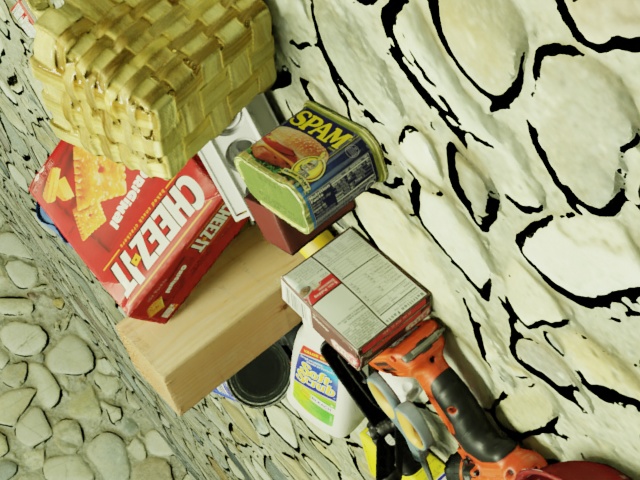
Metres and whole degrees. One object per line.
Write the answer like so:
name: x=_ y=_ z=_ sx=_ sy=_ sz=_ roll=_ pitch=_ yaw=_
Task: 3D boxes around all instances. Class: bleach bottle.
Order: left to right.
bleach bottle: x=0.008 y=0.129 z=1.199 sx=0.103 sy=0.068 sz=0.251 roll=36 pitch=153 yaw=23

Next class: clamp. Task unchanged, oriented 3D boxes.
clamp: x=-0.035 y=0.110 z=1.301 sx=0.120 sy=0.039 sz=0.171 roll=41 pitch=164 yaw=45
clamp: x=0.065 y=0.188 z=1.122 sx=0.164 sy=0.036 sz=0.209 roll=65 pitch=-170 yaw=22

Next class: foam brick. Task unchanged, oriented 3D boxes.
foam brick: x=-0.018 y=-0.034 z=0.959 sx=0.053 sy=0.078 sz=0.051 roll=27 pitch=149 yaw=52

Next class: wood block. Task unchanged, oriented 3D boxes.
wood block: x=-0.104 y=0.081 z=1.154 sx=0.090 sy=0.205 sz=0.091 roll=41 pitch=157 yaw=31

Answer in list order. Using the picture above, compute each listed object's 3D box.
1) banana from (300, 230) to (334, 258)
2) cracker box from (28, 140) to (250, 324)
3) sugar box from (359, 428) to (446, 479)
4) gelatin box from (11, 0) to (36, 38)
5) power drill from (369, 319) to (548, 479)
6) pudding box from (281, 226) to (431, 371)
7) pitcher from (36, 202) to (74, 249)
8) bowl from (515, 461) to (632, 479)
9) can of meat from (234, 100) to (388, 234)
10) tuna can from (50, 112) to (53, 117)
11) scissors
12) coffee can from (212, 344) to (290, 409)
banana: x=-0.014 y=-0.007 z=1.065 sx=0.198 sy=0.037 sz=0.069 roll=45 pitch=178 yaw=25
cracker box: x=-0.190 y=-0.045 z=1.103 sx=0.214 sy=0.164 sz=0.072 roll=46 pitch=-165 yaw=29
sugar box: x=0.124 y=0.286 z=1.228 sx=0.176 sy=0.048 sz=0.093 roll=38 pitch=156 yaw=40
gelatin box: x=-0.365 y=-0.279 z=1.401 sx=0.089 sy=0.030 sz=0.073 roll=58 pitch=162 yaw=-14
power drill: x=0.124 y=0.167 z=1.016 sx=0.187 sy=0.057 sz=0.185 roll=52 pitch=161 yaw=-1
pudding box: x=0.032 y=0.051 z=0.972 sx=0.114 sy=0.090 sz=0.039 roll=43 pitch=157 yaw=29
pitcher: x=-0.249 y=-0.011 z=1.427 sx=0.145 sy=0.149 sz=0.242 roll=32 pitch=166 yaw=49
bowl: x=0.236 y=0.236 z=0.873 sx=0.162 sy=0.055 sz=0.162 roll=45 pitch=159 yaw=22
can of meat: x=-0.009 y=-0.060 z=0.886 sx=0.102 sy=0.083 sz=0.057 roll=34 pitch=154 yaw=43
tuna can: x=-0.296 y=-0.179 z=1.330 sx=0.086 sy=0.086 sz=0.034 roll=48 pitch=158 yaw=14
scissors: x=0.084 y=0.189 z=1.043 sx=0.096 sy=0.016 sz=0.202 roll=49 pitch=167 yaw=25
coffee can: x=-0.106 y=0.172 z=1.470 sx=0.103 sy=0.102 sz=0.140 roll=58 pitch=160 yaw=-14
